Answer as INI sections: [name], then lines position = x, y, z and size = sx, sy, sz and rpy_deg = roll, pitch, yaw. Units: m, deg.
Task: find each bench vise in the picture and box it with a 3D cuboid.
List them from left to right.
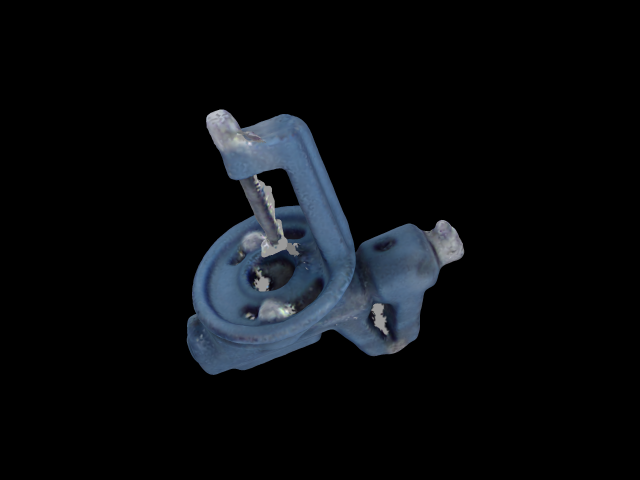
[bench vise]
position = -0.003, -0.005, 0.408
size = 0.208, 0.220, 0.121
rpy_deg = -23, 47, -23
